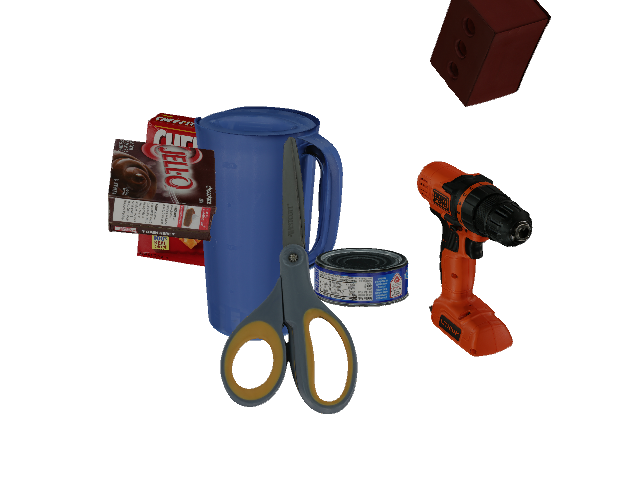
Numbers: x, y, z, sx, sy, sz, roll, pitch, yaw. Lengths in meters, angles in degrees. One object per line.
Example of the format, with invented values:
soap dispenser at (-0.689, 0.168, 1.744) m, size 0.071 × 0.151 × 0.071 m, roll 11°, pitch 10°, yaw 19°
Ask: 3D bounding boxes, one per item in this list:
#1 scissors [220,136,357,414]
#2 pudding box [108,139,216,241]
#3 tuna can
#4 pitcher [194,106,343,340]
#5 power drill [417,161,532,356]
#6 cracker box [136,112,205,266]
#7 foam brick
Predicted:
scissors at (-0.034, 0.026, 0.708) m, size 0.096 × 0.202 × 0.016 m, roll -17°, pitch -26°, yaw -4°
pudding box at (-0.137, -0.045, 0.925) m, size 0.090 × 0.039 × 0.113 m, roll 5°, pitch 32°, yaw -10°
tuna can at (0.037, 0.032, 0.960) m, size 0.086 × 0.034 × 0.086 m, roll 0°, pitch 13°, yaw 0°
pitcher at (-0.061, -0.017, 1.156) m, size 0.145 × 0.243 × 0.149 m, roll -3°, pitch 20°, yaw -10°
power drill at (0.164, 0.023, 1.120) m, size 0.057 × 0.188 × 0.185 m, roll -12°, pitch 25°, yaw -18°
cracker box at (-0.183, -0.071, 1.603) m, size 0.164 × 0.214 × 0.072 m, roll 10°, pitch 19°, yaw 6°
foam brick at (0.122, -0.146, 0.777) m, size 0.051 × 0.053 × 0.078 m, roll -21°, pitch -29°, yaw -24°
